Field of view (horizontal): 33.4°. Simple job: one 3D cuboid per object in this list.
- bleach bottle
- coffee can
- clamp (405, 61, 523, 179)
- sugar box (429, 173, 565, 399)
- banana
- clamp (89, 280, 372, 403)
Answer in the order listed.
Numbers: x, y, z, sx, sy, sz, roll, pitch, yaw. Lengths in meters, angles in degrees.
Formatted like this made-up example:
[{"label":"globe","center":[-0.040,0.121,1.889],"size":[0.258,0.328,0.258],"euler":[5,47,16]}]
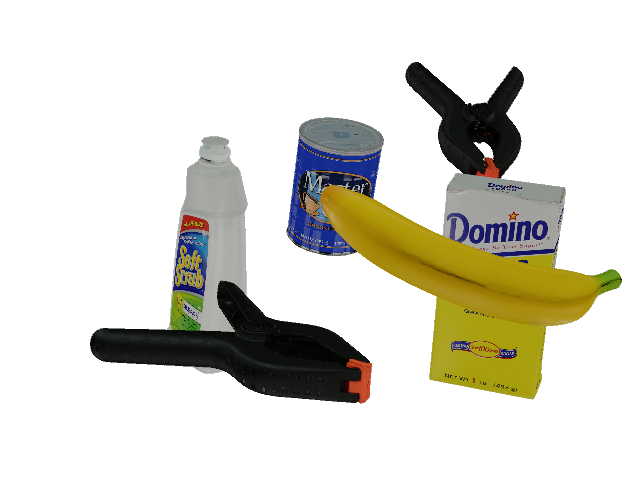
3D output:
[{"label":"bleach bottle","center":[-0.118,0.010,1.128],"size":[0.067,0.251,0.103],"euler":[-13,30,-32]},{"label":"coffee can","center":[0.017,-0.067,1.307],"size":[0.102,0.140,0.103],"euler":[6,27,-3]},{"label":"clamp","center":[0.140,-0.119,1.037],"size":[0.120,0.039,0.171],"euler":[4,44,4]},{"label":"sugar box","center":[0.144,0.038,0.882],"size":[0.093,0.176,0.048],"euler":[8,24,16]},{"label":"banana","center":[0.083,0.013,0.658],"size":[0.198,0.037,0.069],"euler":[19,21,12]},{"label":"clamp","center":[-0.048,0.078,0.829],"size":[0.210,0.036,0.164],"euler":[11,20,25]}]
